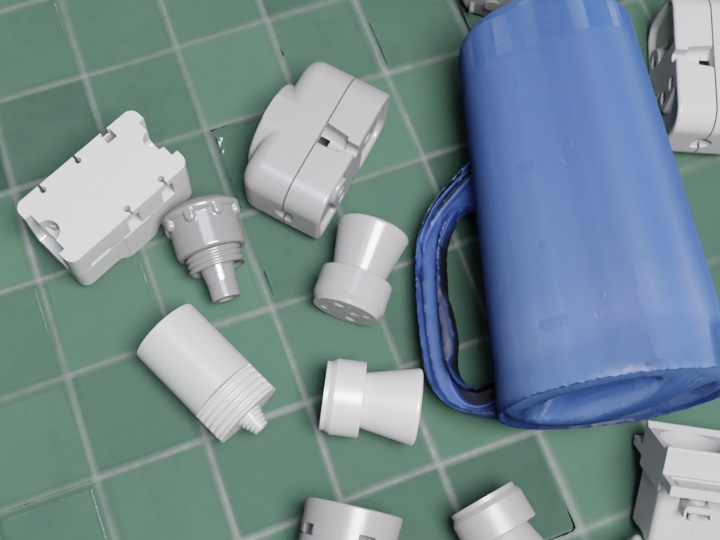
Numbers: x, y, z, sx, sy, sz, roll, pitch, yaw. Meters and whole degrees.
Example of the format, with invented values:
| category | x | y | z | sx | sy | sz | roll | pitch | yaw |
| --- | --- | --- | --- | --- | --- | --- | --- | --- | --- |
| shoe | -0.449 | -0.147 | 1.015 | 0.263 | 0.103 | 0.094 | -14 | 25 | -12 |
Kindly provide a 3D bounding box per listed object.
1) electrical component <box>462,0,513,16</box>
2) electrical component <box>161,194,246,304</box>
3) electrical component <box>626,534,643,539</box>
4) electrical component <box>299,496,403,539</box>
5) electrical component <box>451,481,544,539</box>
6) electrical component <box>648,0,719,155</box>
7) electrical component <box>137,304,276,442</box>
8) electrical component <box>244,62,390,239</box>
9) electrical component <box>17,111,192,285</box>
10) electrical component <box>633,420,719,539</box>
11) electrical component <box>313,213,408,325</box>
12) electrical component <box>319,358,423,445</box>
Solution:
| category | x | y | z | sx | sy | sz | roll | pitch | yaw |
| --- | --- | --- | --- | --- | --- | --- | --- | --- | --- |
| electrical component | 0.091 | -0.206 | 0.718 | 0.040 | 0.040 | 0.078 | 7 | 72 | -2 |
| electrical component | -0.089 | -0.012 | 0.643 | 0.048 | 0.048 | 0.062 | -17 | 81 | -9 |
| electrical component | 0.124 | 0.191 | 0.583 | 0.076 | 0.083 | 0.047 | -38 | 76 | 25 |
| electrical component | -0.008 | 0.154 | 0.591 | 0.055 | 0.055 | 0.047 | 13 | 76 | 0 |
| electrical component | 0.082 | 0.153 | 0.602 | 0.045 | 0.045 | 0.055 | -27 | 76 | -12 |
| electrical component | 0.224 | -0.125 | 0.694 | 0.059 | 0.053 | 0.095 | 3 | 72 | -3 |
| electrical component | -0.085 | 0.063 | 0.620 | 0.081 | 0.043 | 0.043 | 44 | 75 | 10 |
| electrical component | -0.030 | -0.076 | 0.662 | 0.059 | 0.053 | 0.095 | 27 | 73 | 5 |
| electrical component | -0.149 | -0.041 | 0.641 | 0.050 | 0.055 | 0.089 | 44 | 75 | 9 |
| electrical component | 0.221 | 0.130 | 0.605 | 0.121 | 0.078 | 0.063 | 8 | 101 | -1 |
| electrical component | 0.000 | 0.000 | 0.645 | 0.045 | 0.045 | 0.055 | 19 | 73 | 2 |
| electrical component | 0.006 | 0.076 | 0.621 | 0.055 | 0.045 | 0.045 | 8 | 72 | -1 |
